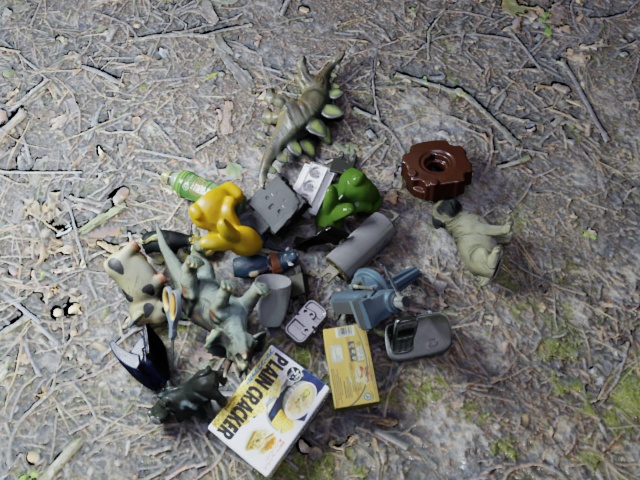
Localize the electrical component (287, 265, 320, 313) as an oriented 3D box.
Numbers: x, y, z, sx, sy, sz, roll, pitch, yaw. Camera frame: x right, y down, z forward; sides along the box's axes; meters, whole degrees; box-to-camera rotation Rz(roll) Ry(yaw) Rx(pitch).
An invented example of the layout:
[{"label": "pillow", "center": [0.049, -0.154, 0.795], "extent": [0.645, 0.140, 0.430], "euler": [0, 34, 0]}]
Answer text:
[{"label": "electrical component", "center": [-0.047, 0.112, 1.243], "extent": [0.078, 0.045, 0.102], "euler": [-26, 63, 22]}]

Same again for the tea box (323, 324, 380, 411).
[{"label": "tea box", "center": [0.065, 0.273, 1.154], "extent": [0.098, 0.068, 0.169], "euler": [-7, 68, -1]}]

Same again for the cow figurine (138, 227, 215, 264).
[{"label": "cow figurine", "center": [-0.334, 0.006, 1.266], "extent": [0.167, 0.098, 0.068], "euler": [-5, 66, 4]}]

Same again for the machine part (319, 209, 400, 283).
[{"label": "machine part", "center": [0.097, 0.015, 1.258], "extent": [0.243, 0.079, 0.079], "euler": [-41, 72, -15]}]

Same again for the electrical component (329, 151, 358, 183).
[{"label": "electrical component", "center": [0.059, -0.183, 1.373], "extent": [0.063, 0.021, 0.094], "euler": [16, 68, 8]}]

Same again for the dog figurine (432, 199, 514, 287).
[{"label": "dog figurine", "center": [0.335, 0.003, 1.255], "extent": [0.191, 0.121, 0.172], "euler": [19, 65, 25]}]

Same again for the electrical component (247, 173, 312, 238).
[{"label": "electrical component", "center": [-0.102, -0.073, 1.258], "extent": [0.134, 0.058, 0.115], "euler": [-46, 69, 4]}]

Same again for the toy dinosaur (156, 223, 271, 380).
[{"label": "toy dinosaur", "center": [-0.242, 0.133, 1.163], "extent": [0.405, 0.131, 0.192], "euler": [35, 112, 31]}]

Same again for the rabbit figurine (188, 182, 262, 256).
[{"label": "rabbit figurine", "center": [-0.201, -0.032, 1.204], "extent": [0.173, 0.162, 0.122], "euler": [46, 107, 0]}]

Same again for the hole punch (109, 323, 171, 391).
[{"label": "hole punch", "center": [-0.380, 0.259, 1.143], "extent": [0.092, 0.142, 0.116], "euler": [-22, 47, -9]}]

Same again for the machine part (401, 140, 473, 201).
[{"label": "machine part", "center": [0.286, -0.175, 1.321], "extent": [0.179, 0.056, 0.179], "euler": [-3, 49, 3]}]

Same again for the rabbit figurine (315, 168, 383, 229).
[{"label": "rabbit figurine", "center": [0.059, -0.077, 1.273], "extent": [0.121, 0.159, 0.170], "euler": [40, 89, 7]}]

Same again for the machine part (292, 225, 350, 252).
[{"label": "machine part", "center": [-0.003, -0.004, 1.248], "extent": [0.139, 0.084, 0.039], "euler": [-17, 68, 41]}]

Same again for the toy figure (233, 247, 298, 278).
[{"label": "toy figure", "center": [-0.127, 0.055, 1.261], "extent": [0.154, 0.057, 0.064], "euler": [-7, 73, -6]}]

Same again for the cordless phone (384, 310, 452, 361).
[{"label": "cordless phone", "center": [0.209, 0.183, 1.125], "extent": [0.147, 0.184, 0.089], "euler": [-10, 63, -2]}]

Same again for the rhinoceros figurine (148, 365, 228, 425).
[{"label": "rhinoceros figurine", "center": [-0.275, 0.329, 1.110], "extent": [0.190, 0.112, 0.073], "euler": [-35, 41, 23]}]

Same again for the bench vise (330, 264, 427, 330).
[{"label": "bench vise", "center": [0.143, 0.108, 1.169], "extent": [0.240, 0.224, 0.129], "euler": [-26, 88, -36]}]

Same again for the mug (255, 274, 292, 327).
[{"label": "mug", "center": [-0.112, 0.135, 1.208], "extent": [0.081, 0.110, 0.107], "euler": [0, 107, -21]}]

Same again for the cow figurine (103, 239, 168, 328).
[{"label": "cow figurine", "center": [-0.408, 0.110, 1.208], "extent": [0.127, 0.085, 0.194], "euler": [-37, 100, -12]}]

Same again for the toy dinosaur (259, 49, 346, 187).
[{"label": "toy dinosaur", "center": [-0.053, -0.316, 1.392], "extent": [0.199, 0.105, 0.471], "euler": [32, 76, 11]}]
